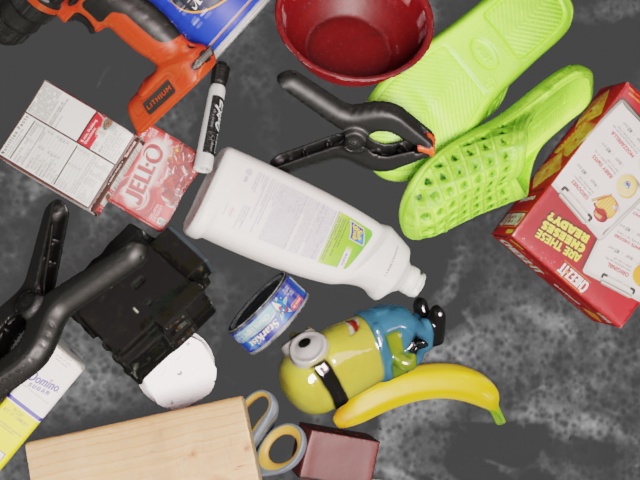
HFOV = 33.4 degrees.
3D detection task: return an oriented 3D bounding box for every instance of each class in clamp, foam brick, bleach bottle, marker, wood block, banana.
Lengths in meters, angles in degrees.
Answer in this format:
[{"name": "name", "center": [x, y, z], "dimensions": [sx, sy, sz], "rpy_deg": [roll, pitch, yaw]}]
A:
[{"name": "clamp", "center": [0.030, -0.115, 1.066], "dimensions": [0.171, 0.120, 0.039], "rpy_deg": [0, 47, 5]}, {"name": "foam brick", "center": [0.014, 0.224, 1.111], "dimensions": [0.078, 0.053, 0.051], "rpy_deg": [12, 88, -14]}, {"name": "bleach bottle", "center": [-0.007, 0.001, 1.097], "dimensions": [0.250, 0.068, 0.102], "rpy_deg": [27, 85, -15]}, {"name": "marker", "center": [-0.108, -0.126, 1.075], "dimensions": [0.020, 0.020, 0.121], "rpy_deg": [13, 70, -13]}, {"name": "clamp", "center": [-0.264, 0.058, 0.997], "dimensions": [0.210, 0.165, 0.036], "rpy_deg": [-52, 132, -6]}, {"name": "wood block", "center": [-0.165, 0.217, 1.025], "dimensions": [0.206, 0.091, 0.090], "rpy_deg": [-12, 79, -4]}, {"name": "banana", "center": [0.111, 0.166, 1.139], "dimensions": [0.197, 0.037, 0.069], "rpy_deg": [2, 88, -13]}]

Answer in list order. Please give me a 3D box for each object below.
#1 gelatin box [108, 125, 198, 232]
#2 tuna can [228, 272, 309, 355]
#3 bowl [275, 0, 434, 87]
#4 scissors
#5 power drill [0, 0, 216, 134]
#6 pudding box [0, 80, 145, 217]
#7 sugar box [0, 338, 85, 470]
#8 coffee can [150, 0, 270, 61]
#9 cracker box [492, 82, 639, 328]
[{"name": "gelatin box", "center": [-0.168, -0.064, 1.073], "dimensions": [0.073, 0.030, 0.089], "rpy_deg": [32, 83, -11]}, {"name": "tuna can", "center": [-0.053, 0.073, 1.075], "dimensions": [0.033, 0.086, 0.086], "rpy_deg": [44, 81, -9]}, {"name": "bowl", "center": [0.032, -0.211, 1.086], "dimensions": [0.162, 0.055, 0.162], "rpy_deg": [3, 61, -6]}, {"name": "scissors", "center": [-0.080, 0.253, 1.085], "dimensions": [0.096, 0.016, 0.202], "rpy_deg": [19, 84, 28]}, {"name": "power drill", "center": [-0.206, -0.194, 1.010], "dimensions": [0.185, 0.057, 0.187], "rpy_deg": [-34, 107, 33]}, {"name": "pudding box", "center": [-0.242, -0.089, 1.038], "dimensions": [0.113, 0.039, 0.090], "rpy_deg": [31, 85, 8]}, {"name": "sugar box", "center": [-0.296, 0.172, 1.015], "dimensions": [0.048, 0.093, 0.176], "rpy_deg": [43, 82, -11]}, {"name": "coffee can", "center": [-0.125, -0.255, 1.042], "dimensions": [0.140, 0.103, 0.102], "rpy_deg": [42, 82, -10]}, {"name": "cracker box", "center": [0.317, -0.038, 1.168], "dimensions": [0.164, 0.072, 0.213], "rpy_deg": [39, 83, -10]}]
